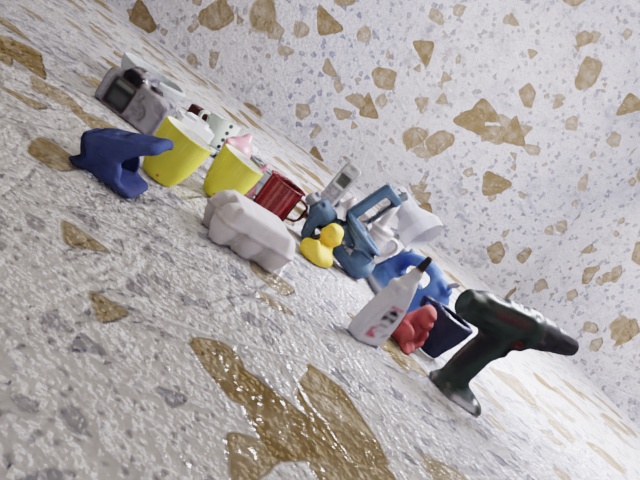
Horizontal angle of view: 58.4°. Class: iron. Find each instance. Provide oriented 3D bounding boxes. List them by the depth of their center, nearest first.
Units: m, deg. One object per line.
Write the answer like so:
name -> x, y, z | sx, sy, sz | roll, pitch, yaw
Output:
iron -> 0.203, 0.090, 1.279 | 0.119, 0.141, 0.257 | 30, 14, -38

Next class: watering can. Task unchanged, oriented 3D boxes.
watering can -> 0.126, -0.034, 1.403 | 0.173, 0.194, 0.100 | 32, 12, -28

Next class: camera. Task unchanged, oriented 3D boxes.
camera -> -0.347, -0.284, 1.150 | 0.143, 0.100, 0.137 | 38, 11, -2

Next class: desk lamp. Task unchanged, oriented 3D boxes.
desk lamp -> 0.207, -0.028, 1.592 | 0.202, 0.213, 0.118 | 43, 12, 26

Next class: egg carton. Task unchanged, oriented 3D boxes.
egg carton -> -0.109, -0.015, 0.892 | 0.151, 0.069, 0.107 | 31, 13, -33

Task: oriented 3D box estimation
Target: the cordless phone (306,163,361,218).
cordless phone -> 0.065, -0.098, 1.491 | 0.147, 0.185, 0.094 | 40, 11, 9

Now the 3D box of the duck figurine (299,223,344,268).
duck figurine -> 0.011, 0.004, 1.159 | 0.077, 0.086, 0.105 | 41, 11, 16

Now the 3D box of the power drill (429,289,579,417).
power drill -> 0.301, 0.195, 0.987 | 0.230, 0.208, 0.075 | 35, 11, -14

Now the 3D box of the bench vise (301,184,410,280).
bench vise -> 0.076, -0.047, 1.222 | 0.208, 0.219, 0.121 | 33, 12, -24

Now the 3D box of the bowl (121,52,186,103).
bowl -> -0.409, -0.368, 1.364 | 0.168, 0.074, 0.167 | 37, 11, -8

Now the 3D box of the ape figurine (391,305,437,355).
ape figurine -> 0.177, 0.158, 1.047 | 0.078, 0.092, 0.076 | 31, 13, -33

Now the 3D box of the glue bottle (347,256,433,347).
glue bottle -> 0.121, 0.093, 0.914 | 0.078, 0.173, 0.037 | 26, 16, -48

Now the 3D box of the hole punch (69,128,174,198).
hole punch -> -0.263, -0.121, 0.771 | 0.101, 0.091, 0.108 | 36, 11, -10

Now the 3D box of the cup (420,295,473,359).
cup -> 0.227, 0.175, 1.127 | 0.117, 0.095, 0.092 | 42, 11, 18

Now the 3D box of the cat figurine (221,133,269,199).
cat figurine -> -0.165, -0.165, 1.204 | 0.128, 0.117, 0.067 | 31, 13, -35
